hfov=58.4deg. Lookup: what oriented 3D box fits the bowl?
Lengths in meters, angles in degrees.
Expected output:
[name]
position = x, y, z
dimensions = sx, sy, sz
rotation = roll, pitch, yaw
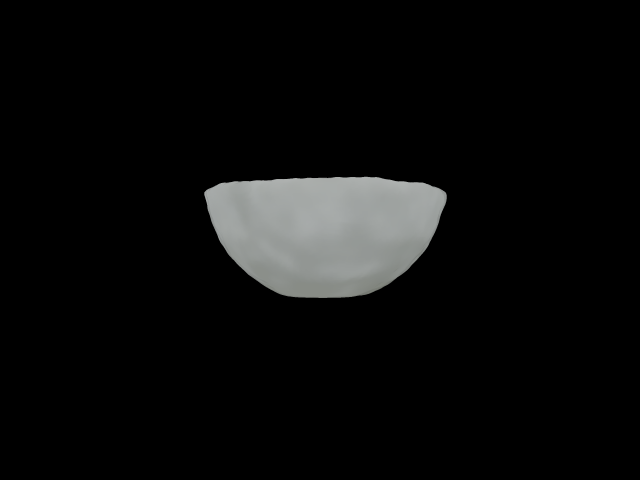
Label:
[bowl]
position = 0.004, 0.001, 0.400
dimensions = 0.167, 0.075, 0.167
rotation = 0, 0, 0
